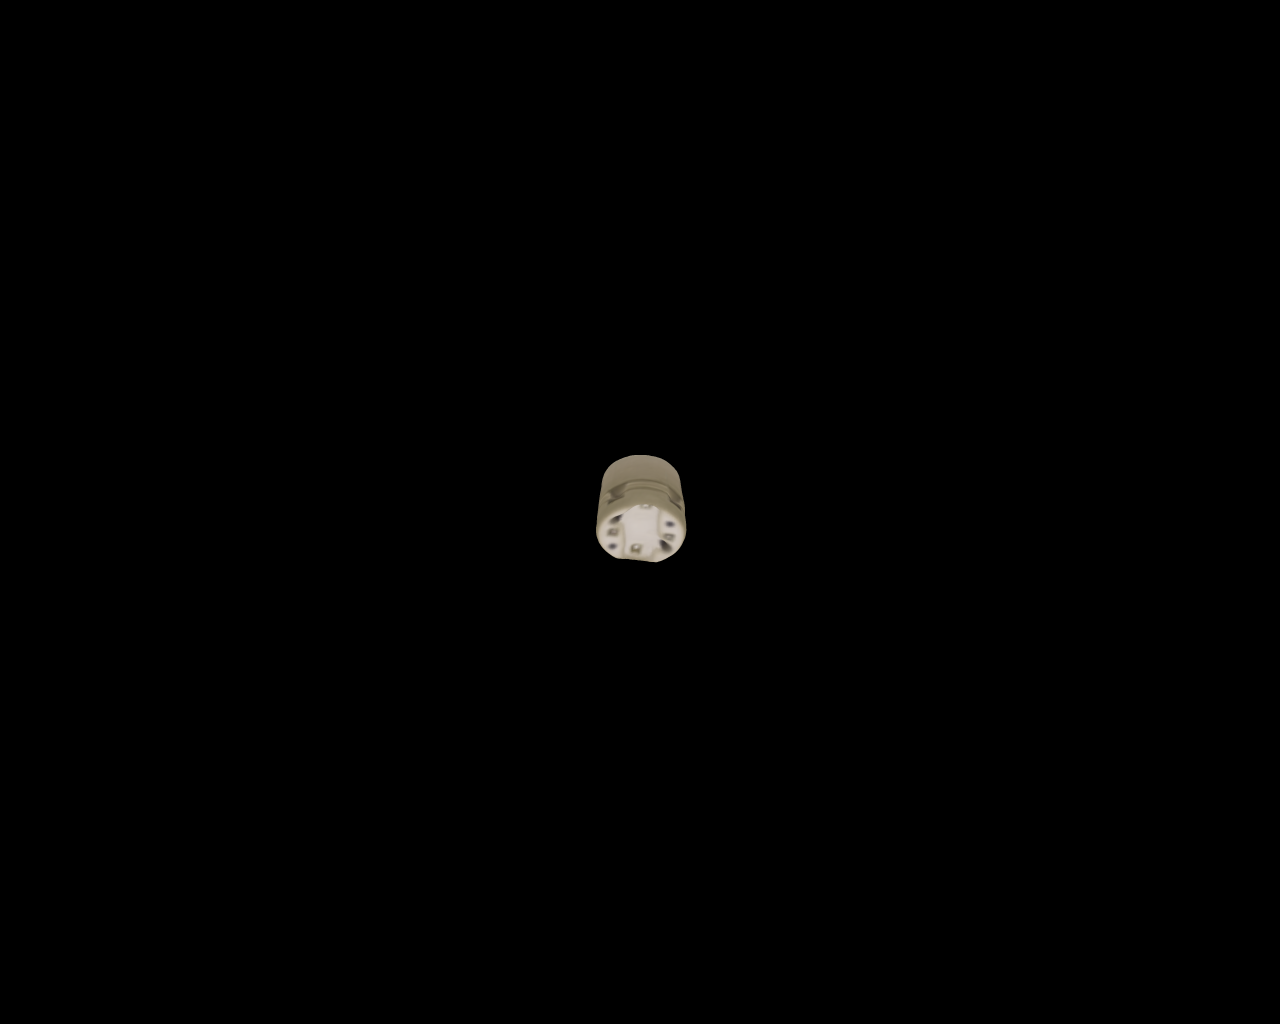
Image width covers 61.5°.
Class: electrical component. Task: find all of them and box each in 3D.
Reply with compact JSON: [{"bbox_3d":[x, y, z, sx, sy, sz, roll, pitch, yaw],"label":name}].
[{"bbox_3d":[0.001,-0.003,0.650,0.055,0.047,0.055,0,-43,0],"label":"electrical component"}]
